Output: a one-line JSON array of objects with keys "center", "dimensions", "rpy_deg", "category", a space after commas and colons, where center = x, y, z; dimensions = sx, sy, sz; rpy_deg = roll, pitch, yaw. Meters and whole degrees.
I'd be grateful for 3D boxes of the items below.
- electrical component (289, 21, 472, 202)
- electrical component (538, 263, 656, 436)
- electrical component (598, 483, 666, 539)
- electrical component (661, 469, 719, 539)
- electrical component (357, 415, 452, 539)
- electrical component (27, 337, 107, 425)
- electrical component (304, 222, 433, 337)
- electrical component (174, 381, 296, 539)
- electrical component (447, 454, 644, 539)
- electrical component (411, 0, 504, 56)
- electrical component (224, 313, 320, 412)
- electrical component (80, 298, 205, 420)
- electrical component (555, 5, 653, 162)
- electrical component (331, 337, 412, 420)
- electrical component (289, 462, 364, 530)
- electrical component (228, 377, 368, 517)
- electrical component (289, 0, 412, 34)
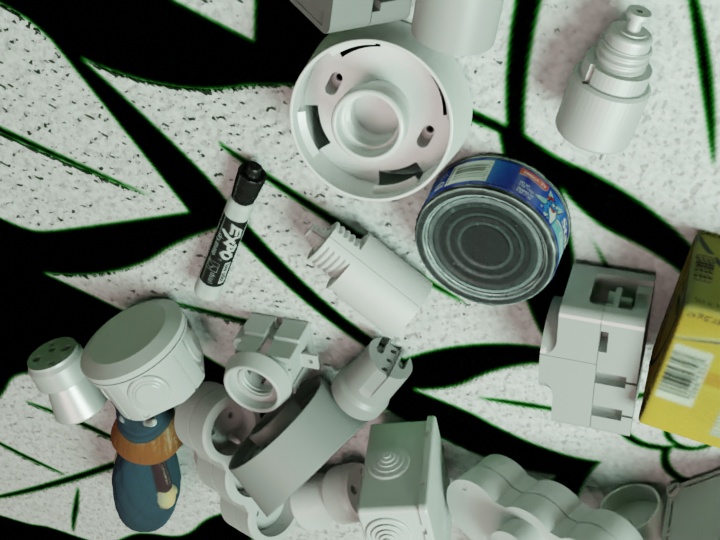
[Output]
[{"center": [0.011, -0.087, 0.591], "dimensions": [0.099, 0.064, 0.099], "rpy_deg": [6, 116, 13], "category": "electrical component"}, {"center": [0.138, 0.046, 0.634], "dimensions": [0.056, 0.050, 0.089], "rpy_deg": [10, 129, 17], "category": "electrical component"}, {"center": [0.180, 0.190, 0.735], "dimensions": [0.079, 0.043, 0.077], "rpy_deg": [-14, 120, 32], "category": "electrical component"}, {"center": [0.229, 0.178, 0.667], "dimensions": [0.061, 0.096, 0.062], "rpy_deg": [45, 131, -14], "category": "electrical component"}, {"center": [0.033, 0.162, 0.744], "dimensions": [0.048, 0.099, 0.099], "rpy_deg": [-5, 125, 12], "category": "electrical component"}, {"center": [-0.228, 0.086, 0.837], "dimensions": [0.045, 0.045, 0.055], "rpy_deg": [-3, 125, 26], "category": "electrical component"}, {"center": [0.000, 0.000, 0.664], "dimensions": [0.081, 0.043, 0.043], "rpy_deg": [38, 132, -8], "category": "electrical component"}, {"center": [-0.102, 0.143, 0.822], "dimensions": [0.074, 0.052, 0.138], "rpy_deg": [15, 136, 46], "category": "electrical component"}, {"center": [0.110, 0.177, 0.703], "dimensions": [0.138, 0.074, 0.052], "rpy_deg": [23, 129, 40], "category": "electrical component"}, {"center": [0.052, -0.150, 0.519], "dimensions": [0.043, 0.043, 0.081], "rpy_deg": [18, 132, 10], "category": "electrical component"}, {"center": [-0.063, 0.064, 0.736], "dimensions": [0.066, 0.055, 0.048], "rpy_deg": [8, 129, 18], "category": "electrical component"}, {"center": [-0.152, 0.062, 0.760], "dimensions": [0.080, 0.080, 0.051], "rpy_deg": [-7, 129, 29], "category": "electrical component"}, {"center": [0.125, -0.094, 0.533], "dimensions": [0.040, 0.040, 0.078], "rpy_deg": [21, 132, 8], "category": "electrical component"}, {"center": [0.009, 0.072, 0.723], "dimensions": [0.040, 0.040, 0.046], "rpy_deg": [35, 126, -5], "category": "electrical component"}, {"center": [-0.019, 0.170, 0.809], "dimensions": [0.055, 0.045, 0.045], "rpy_deg": [-18, 117, 34], "category": "electrical component"}, {"center": [-0.041, 0.124, 0.750], "dimensions": [0.064, 0.099, 0.099], "rpy_deg": [47, 131, -8], "category": "electrical component"}, {"center": [-0.006, -0.165, 0.513], "dimensions": [0.050, 0.056, 0.089], "rpy_deg": [50, 145, 37], "category": "electrical component"}]
